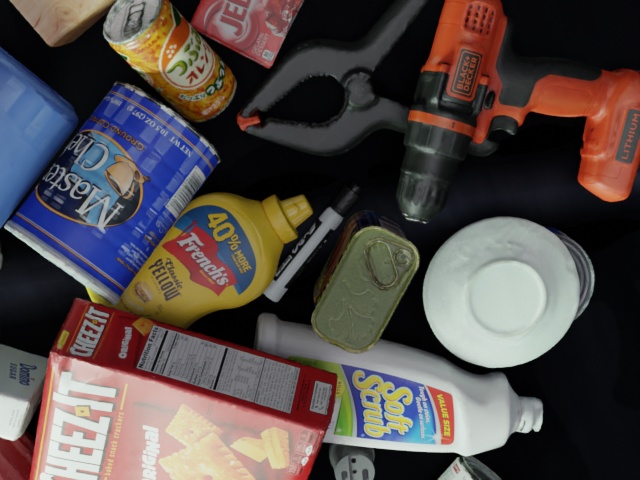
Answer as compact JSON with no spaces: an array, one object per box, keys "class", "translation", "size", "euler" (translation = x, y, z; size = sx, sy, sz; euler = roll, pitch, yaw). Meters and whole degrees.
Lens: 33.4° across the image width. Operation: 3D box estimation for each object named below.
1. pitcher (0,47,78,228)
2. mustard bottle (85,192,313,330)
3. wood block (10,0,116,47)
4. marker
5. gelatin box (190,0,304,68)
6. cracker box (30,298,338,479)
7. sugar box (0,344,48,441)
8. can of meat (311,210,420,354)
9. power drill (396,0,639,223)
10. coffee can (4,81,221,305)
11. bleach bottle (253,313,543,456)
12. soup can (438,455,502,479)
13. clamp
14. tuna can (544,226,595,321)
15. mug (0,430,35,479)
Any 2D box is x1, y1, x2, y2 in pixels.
[{"class":"pitcher","translation":[-0.299,-0.038,0.788],"size":[0.145,0.149,0.243],"euler":[40,86,-17]},{"class":"mustard bottle","translation":[-0.093,0.016,0.877],"size":[0.191,0.058,0.096],"euler":[-29,87,4]},{"class":"wood block","translation":[-0.146,-0.247,0.800],"size":[0.206,0.090,0.091],"euler":[-39,101,8]},{"class":"marker","translation":[-0.006,0.001,0.896],"size":[0.020,0.020,0.121],"euler":[38,99,-9]},{"class":"gelatin box","translation":[-0.052,-0.191,0.843],"size":[0.073,0.030,0.089],"euler":[26,97,-7]},{"class":"cracker box","translation":[-0.111,0.153,0.839],"size":[0.213,0.072,0.164],"euler":[17,126,-3]},{"class":"sugar box","translation":[-0.316,0.106,0.876],"size":[0.176,0.093,0.048],"euler":[21,104,-6]},{"class":"can of meat","translation":[0.034,0.030,0.871],"size":[0.057,0.084,0.102],"euler":[26,101,-7]},{"class":"power drill","translation":[0.160,-0.087,0.837],"size":[0.187,0.057,0.184],"euler":[14,96,-16]},{"class":"coffee can","translation":[-0.158,-0.036,0.821],"size":[0.102,0.103,0.140],"euler":[37,80,-9]},{"class":"bleach bottle","translation":[0.066,0.128,0.907],"size":[0.250,0.068,0.102],"euler":[7,106,-5]},{"class":"soup can","translation":[0.116,0.246,0.932],"size":[0.068,0.068,0.102],"euler":[38,98,-9]},{"class":"clamp","translation":[0.033,-0.133,0.857],"size":[0.210,0.036,0.164],"euler":[-10,102,-3]},{"class":"tuna can","translation":[0.185,0.032,0.901],"size":[0.086,0.034,0.086],"euler":[0,103,-1]},{"class":"mug","translation":[-0.272,0.210,0.894],"size":[0.081,0.117,0.093],"euler":[51,132,-6]}]
